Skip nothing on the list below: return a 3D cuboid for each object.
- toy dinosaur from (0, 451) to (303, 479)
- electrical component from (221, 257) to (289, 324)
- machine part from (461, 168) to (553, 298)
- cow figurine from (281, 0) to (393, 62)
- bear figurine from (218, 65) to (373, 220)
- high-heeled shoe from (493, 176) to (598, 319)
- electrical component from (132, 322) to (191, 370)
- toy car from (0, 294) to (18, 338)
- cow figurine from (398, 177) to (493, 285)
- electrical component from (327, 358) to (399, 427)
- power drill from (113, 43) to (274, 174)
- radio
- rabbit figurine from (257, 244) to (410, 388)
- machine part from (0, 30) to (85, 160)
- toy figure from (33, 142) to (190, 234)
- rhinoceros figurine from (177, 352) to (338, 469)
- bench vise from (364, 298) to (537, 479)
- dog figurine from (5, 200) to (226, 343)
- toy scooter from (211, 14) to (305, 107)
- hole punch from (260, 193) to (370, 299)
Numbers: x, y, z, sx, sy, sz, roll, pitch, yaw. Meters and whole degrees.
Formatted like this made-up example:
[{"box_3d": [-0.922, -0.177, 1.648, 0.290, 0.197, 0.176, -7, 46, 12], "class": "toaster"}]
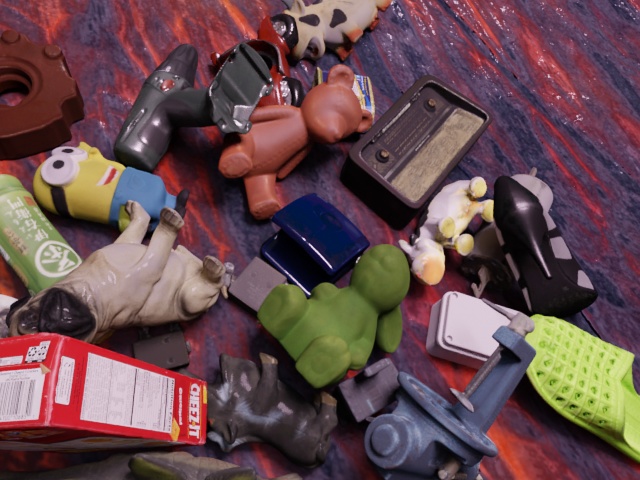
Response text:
[{"box_3d": [-0.142, 0.239, 0.488, 0.471, 0.198, 0.105, 7, 61, -12], "class": "toy dinosaur"}, {"box_3d": [-0.079, 0.063, 0.670, 0.102, 0.045, 0.078, 40, 64, 7], "class": "electrical component"}, {"box_3d": [0.270, -0.012, 0.772, 0.079, 0.079, 0.243, 33, 62, 3], "class": "machine part"}, {"box_3d": [0.014, -0.358, 0.870, 0.127, 0.085, 0.195, 40, 65, 0], "class": "cow figurine"}, {"box_3d": [-0.025, -0.131, 0.707, 0.196, 0.120, 0.132, -19, 45, 10], "class": "bear figurine"}, {"box_3d": [0.290, 0.017, 0.713, 0.086, 0.248, 0.145, -27, 57, 19], "class": "high-heeled shoe"}, {"box_3d": [-0.182, 0.132, 0.626, 0.063, 0.021, 0.094, -11, 68, -18], "class": "electrical component"}, {"box_3d": [-0.375, 0.071, 0.579, 0.202, 0.073, 0.056, 26, 63, 0], "class": "toy car"}, {"box_3d": [0.162, -0.012, 0.743, 0.167, 0.098, 0.068, -48, 115, -20], "class": "cow figurine"}, {"box_3d": [0.058, 0.170, 0.611, 0.075, 0.119, 0.048, -23, 74, -25], "class": "electrical component"}, {"box_3d": [-0.165, -0.194, 0.701, 0.208, 0.085, 0.232, 4, 58, 33], "class": "power drill"}, {"box_3d": [0.142, -0.138, 0.800, 0.131, 0.073, 0.229, 39, 62, 8], "class": "radio"}, {"box_3d": [0.045, 0.086, 0.618, 0.170, 0.159, 0.121, -44, 53, -1], "class": "rabbit figurine"}, {"box_3d": [-0.407, -0.191, 0.706, 0.179, 0.056, 0.179, 5, 66, -11], "class": "machine part"}, {"box_3d": [-0.257, -0.052, 0.663, 0.180, 0.089, 0.082, 19, 20, -14], "class": "toy figure"}, {"box_3d": [-0.073, 0.187, 0.604, 0.190, 0.073, 0.112, 26, 73, -2], "class": "rhinoceros figurine"}, {"box_3d": [0.156, 0.185, 0.569, 0.223, 0.129, 0.240, 36, 91, -34], "class": "bench vise"}, {"box_3d": [-0.206, 0.074, 0.573, 0.172, 0.121, 0.190, 52, 60, -28], "class": "dog figurine"}, {"box_3d": [-0.093, -0.240, 0.792, 0.135, 0.075, 0.184, -8, 78, 6], "class": "toy scooter"}, {"box_3d": [-0.001, -0.002, 0.698, 0.142, 0.092, 0.116, 41, 59, 11], "class": "hole punch"}]
